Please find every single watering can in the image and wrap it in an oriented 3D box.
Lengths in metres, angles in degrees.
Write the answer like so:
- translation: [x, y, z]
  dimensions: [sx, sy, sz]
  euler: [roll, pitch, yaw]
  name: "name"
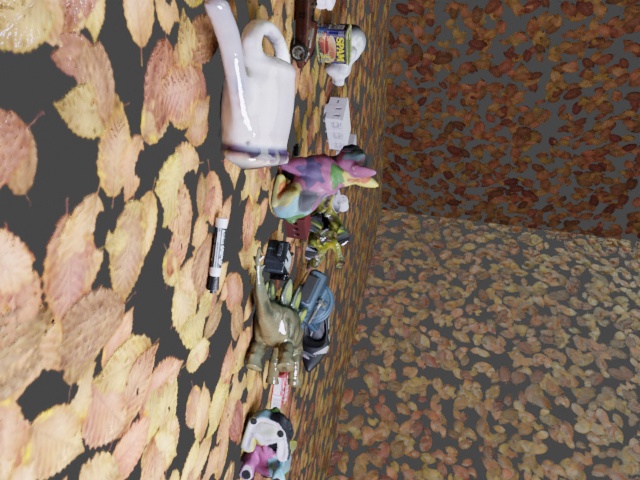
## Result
- translation: [-0.102, -0.212, 0.750]
  dimensions: [0.350, 0.104, 0.223]
  euler: [-37, 134, -76]
  name: "watering can"

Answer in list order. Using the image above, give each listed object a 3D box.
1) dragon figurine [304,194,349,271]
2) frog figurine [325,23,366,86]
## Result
- translation: [0.004, -0.073, 1.455]
  dimensions: [0.247, 0.122, 0.402]
  euler: [-109, -157, -61]
  name: "dragon figurine"
- translation: [0.073, -0.516, 1.441]
  dimensions: [0.138, 0.123, 0.158]
  euler: [-132, -144, -79]
  name: "frog figurine"
